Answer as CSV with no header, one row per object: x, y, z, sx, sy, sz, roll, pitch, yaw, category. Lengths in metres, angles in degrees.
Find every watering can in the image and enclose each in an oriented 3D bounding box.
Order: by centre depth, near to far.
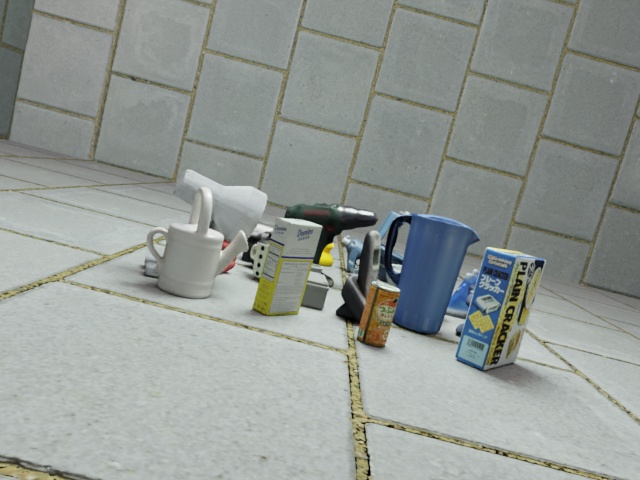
-0.220,0.000,1.044,0.173,0.194,0.100,8,9,-44,watering can

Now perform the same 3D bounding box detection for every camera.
-0.135,0.021,1.453,0.142,0.101,0.137,17,7,21,camera

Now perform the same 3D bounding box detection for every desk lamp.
-0.225,-0.022,1.139,0.204,0.213,0.117,12,7,-21,desk lamp

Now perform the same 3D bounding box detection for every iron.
0.432,0.137,1.511,0.259,0.141,0.118,9,8,-36,iron

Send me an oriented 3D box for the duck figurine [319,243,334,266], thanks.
0.006,0.030,1.740,0.077,0.086,0.105,19,8,36,duck figurine

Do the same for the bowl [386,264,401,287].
0.249,0.122,1.541,0.167,0.075,0.167,14,7,-1,bowl

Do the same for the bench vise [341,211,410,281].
0.176,0.009,1.698,0.208,0.220,0.121,13,7,-14,bench vise

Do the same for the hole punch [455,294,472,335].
0.362,0.175,1.269,0.101,0.091,0.109,16,7,18,hole punch

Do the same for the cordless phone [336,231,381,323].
0.110,0.073,1.174,0.094,0.185,0.148,17,7,21,cordless phone

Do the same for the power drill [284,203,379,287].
0.013,0.005,1.434,0.229,0.208,0.076,15,7,8,power drill

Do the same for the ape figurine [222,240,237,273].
-0.220,0.026,1.273,0.078,0.092,0.076,11,7,-24,ape figurine

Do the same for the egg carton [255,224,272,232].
-0.164,-0.001,1.709,0.150,0.069,0.107,17,7,19,egg carton

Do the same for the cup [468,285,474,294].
0.390,0.165,1.393,0.118,0.095,0.091,8,9,-44,cup
